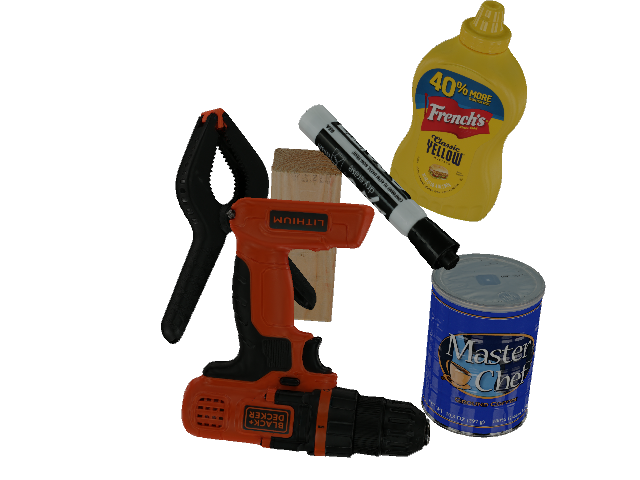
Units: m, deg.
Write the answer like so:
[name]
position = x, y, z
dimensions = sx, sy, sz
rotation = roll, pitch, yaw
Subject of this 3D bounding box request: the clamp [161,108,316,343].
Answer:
[clamp]
position = -0.077, -0.016, 0.991
dimensions = 0.164, 0.210, 0.036
rotation = -3, 1, -36

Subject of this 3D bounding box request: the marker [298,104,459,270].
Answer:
[marker]
position = 0.032, -0.028, 0.575
dimensions = 0.121, 0.020, 0.020
rotation = 48, 24, 24

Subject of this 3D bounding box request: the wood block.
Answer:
[wood block]
position = -0.022, -0.008, 1.397
dimensions = 0.090, 0.206, 0.091
rotation = 4, 24, -1

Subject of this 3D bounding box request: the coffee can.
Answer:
[coffee can]
position = 0.150, 0.097, 0.999
dimensions = 0.103, 0.140, 0.103
rotation = 1, 26, -1

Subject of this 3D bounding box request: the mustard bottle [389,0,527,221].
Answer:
[mustard bottle]
position = 0.122, -0.113, 0.904
dimensions = 0.096, 0.192, 0.058
rotation = 27, 40, 18

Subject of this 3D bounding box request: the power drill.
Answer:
[power drill]
position = -0.005, 0.064, 0.786
dimensions = 0.184, 0.187, 0.057
rotation = 5, 0, 4
